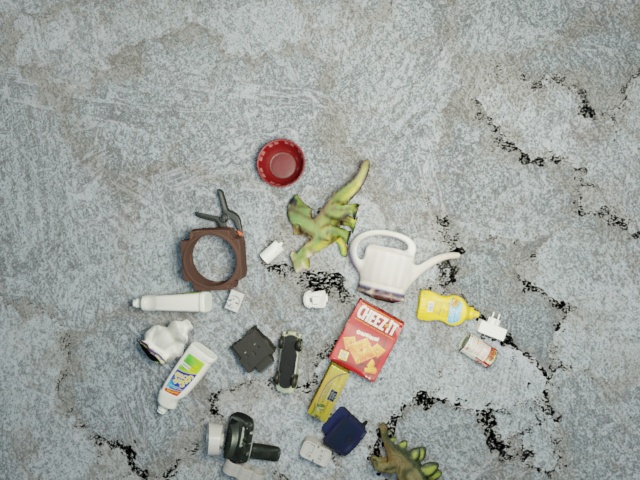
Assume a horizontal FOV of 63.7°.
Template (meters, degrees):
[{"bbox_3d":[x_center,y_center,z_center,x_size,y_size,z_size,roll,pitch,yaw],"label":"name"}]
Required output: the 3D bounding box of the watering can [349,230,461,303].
[{"bbox_3d":[0.255,0.092,1.633,0.348,0.225,0.104,13,-2,6],"label":"watering can"}]

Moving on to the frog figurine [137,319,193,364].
[{"bbox_3d":[-0.497,0.323,1.690,0.138,0.119,0.162,29,51,20],"label":"frog figurine"}]

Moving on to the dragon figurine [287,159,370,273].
[{"bbox_3d":[0.005,-0.084,1.671,0.243,0.412,0.121,14,-4,13],"label":"dragon figurine"}]
